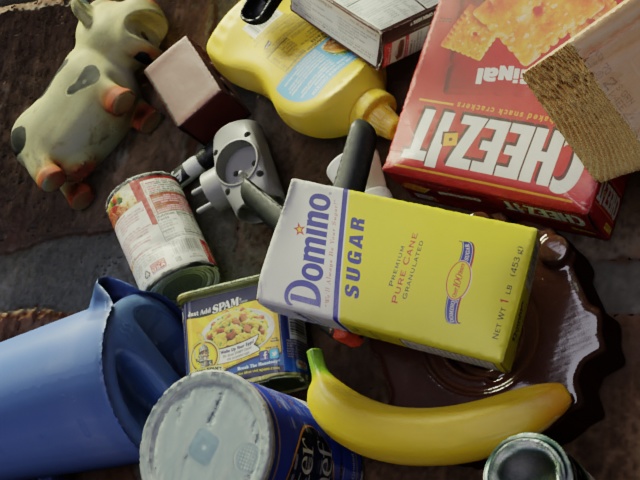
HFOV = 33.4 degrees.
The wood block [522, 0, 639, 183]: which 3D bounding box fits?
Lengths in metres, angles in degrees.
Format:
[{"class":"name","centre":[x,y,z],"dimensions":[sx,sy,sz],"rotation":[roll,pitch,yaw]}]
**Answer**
[{"class":"wood block","centre":[0.244,-0.134,0.671],"dimensions":[0.206,0.091,0.090],"rotation":[-35,91,-9]}]

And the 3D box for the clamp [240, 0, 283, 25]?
[{"class":"clamp","centre":[0.000,-0.290,0.870],"dimensions":[0.036,0.164,0.209],"rotation":[28,53,33]}]

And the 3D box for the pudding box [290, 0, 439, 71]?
[{"class":"pudding box","centre":[0.044,-0.190,0.859],"dimensions":[0.089,0.039,0.114],"rotation":[-30,50,-27]}]

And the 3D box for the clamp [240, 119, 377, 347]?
[{"class":"clamp","centre":[-0.005,0.001,0.795],"dimensions":[0.120,0.039,0.171],"rotation":[-21,59,32]}]

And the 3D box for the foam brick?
[{"class":"foam brick","centre":[-0.108,-0.130,0.939],"dimensions":[0.051,0.053,0.078],"rotation":[-40,59,11]}]

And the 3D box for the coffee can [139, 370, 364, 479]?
[{"class":"coffee can","centre":[-0.044,0.155,0.750],"dimensions":[0.103,0.140,0.103],"rotation":[-10,68,26]}]

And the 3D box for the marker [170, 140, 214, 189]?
[{"class":"marker","centre":[-0.130,-0.050,0.943],"dimensions":[0.121,0.020,0.020],"rotation":[-35,59,14]}]

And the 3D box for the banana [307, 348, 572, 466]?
[{"class":"banana","centre":[0.065,0.115,0.704],"dimensions":[0.198,0.037,0.069],"rotation":[5,80,31]}]

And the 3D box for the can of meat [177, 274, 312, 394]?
[{"class":"can of meat","centre":[-0.058,0.079,0.833],"dimensions":[0.102,0.057,0.084],"rotation":[-14,68,20]}]

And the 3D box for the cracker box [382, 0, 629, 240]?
[{"class":"cracker box","centre":[0.157,-0.124,0.778],"dimensions":[0.164,0.072,0.213],"rotation":[14,81,32]}]

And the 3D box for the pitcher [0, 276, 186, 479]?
[{"class":"pitcher","centre":[-0.217,0.142,0.869],"dimensions":[0.243,0.144,0.149],"rotation":[-17,52,27]}]

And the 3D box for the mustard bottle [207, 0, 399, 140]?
[{"class":"mustard bottle","centre":[-0.002,-0.137,0.878],"dimensions":[0.096,0.058,0.192],"rotation":[-43,56,-11]}]

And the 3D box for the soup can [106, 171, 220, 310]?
[{"class":"soup can","centre":[-0.132,0.002,0.896],"dimensions":[0.068,0.068,0.102],"rotation":[-36,60,14]}]

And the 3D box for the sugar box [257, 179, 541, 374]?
[{"class":"sugar box","centre":[0.051,0.022,0.716],"dimensions":[0.176,0.048,0.093],"rotation":[13,78,19]}]
